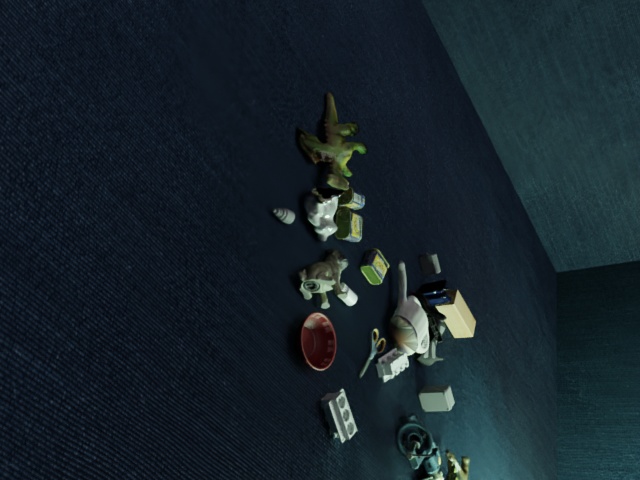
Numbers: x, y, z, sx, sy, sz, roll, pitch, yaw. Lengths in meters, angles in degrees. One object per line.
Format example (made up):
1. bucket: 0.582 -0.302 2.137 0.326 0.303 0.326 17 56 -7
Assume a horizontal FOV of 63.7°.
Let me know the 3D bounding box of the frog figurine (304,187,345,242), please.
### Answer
1. frog figurine: 0.005 -0.082 1.622 0.140 0.123 0.156 -52 156 -58

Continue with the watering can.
1. watering can: 0.316 0.267 1.879 0.227 0.103 0.345 -35 105 -56

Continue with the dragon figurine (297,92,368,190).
1. dragon figurine: 0.024 -0.339 1.729 0.243 0.120 0.416 -2 63 -47
